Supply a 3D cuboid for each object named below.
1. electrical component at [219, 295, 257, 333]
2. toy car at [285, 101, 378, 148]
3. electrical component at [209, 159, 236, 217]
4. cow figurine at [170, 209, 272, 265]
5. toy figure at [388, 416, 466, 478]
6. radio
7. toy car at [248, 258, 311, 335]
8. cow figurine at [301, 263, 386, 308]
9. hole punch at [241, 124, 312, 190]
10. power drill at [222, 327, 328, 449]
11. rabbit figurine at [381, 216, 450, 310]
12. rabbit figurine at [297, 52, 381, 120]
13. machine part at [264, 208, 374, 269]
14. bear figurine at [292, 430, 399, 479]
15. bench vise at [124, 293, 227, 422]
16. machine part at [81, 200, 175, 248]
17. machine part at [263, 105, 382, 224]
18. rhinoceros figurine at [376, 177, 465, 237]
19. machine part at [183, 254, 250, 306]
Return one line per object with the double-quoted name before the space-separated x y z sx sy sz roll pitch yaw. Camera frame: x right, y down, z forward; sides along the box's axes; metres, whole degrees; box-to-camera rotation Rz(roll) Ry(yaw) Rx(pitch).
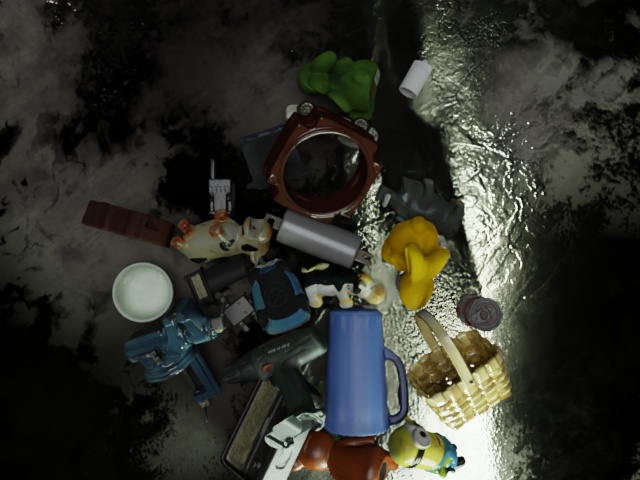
"electrical component" -0.170 0.148 1.139 0.063 0.021 0.094 -40 90 -2
"toy car" 0.024 -0.239 1.132 0.202 0.073 0.056 17 84 0
"electrical component" -0.204 -0.107 1.123 0.048 0.075 0.119 1 85 -1
"cow figurine" -0.186 0.002 1.089 0.195 0.127 0.085 -13 47 21
"toy figure" 0.215 0.427 1.082 0.180 0.082 0.089 35 76 -32
"radio" -0.096 0.377 1.075 0.073 0.131 0.229 27 88 -44
"toy car" -0.086 0.125 1.100 0.109 0.102 0.162 -21 61 -11
"cow figurine" 0.048 0.084 1.088 0.168 0.068 0.098 -1 125 16
"hole punch" -0.101 -0.177 1.131 0.142 0.092 0.115 -18 118 -5
"power drill" -0.079 0.278 1.006 0.232 0.207 0.085 -31 127 10
"rabbit figurine" 0.199 0.050 1.070 0.122 0.162 0.173 10 67 -8
"rabbit figurine" 0.027 -0.320 1.110 0.170 0.159 0.121 11 98 14
"machine part" -0.002 -0.003 1.122 0.243 0.079 0.079 21 88 1
"bear figurine" 0.045 0.453 1.095 0.196 0.131 0.120 2 53 30
"bench vise" -0.263 0.236 1.084 0.224 0.129 0.240 -23 111 3
"machine part" -0.376 -0.032 1.069 0.179 0.179 0.056 16 86 -1
"machine part" 0.006 -0.146 1.069 0.201 0.087 0.201 23 115 -22
"rhinoceros figurine" 0.212 -0.074 1.137 0.190 0.073 0.112 26 98 -2
"machine part" -0.212 0.080 1.134 0.139 0.039 0.084 -27 81 0
